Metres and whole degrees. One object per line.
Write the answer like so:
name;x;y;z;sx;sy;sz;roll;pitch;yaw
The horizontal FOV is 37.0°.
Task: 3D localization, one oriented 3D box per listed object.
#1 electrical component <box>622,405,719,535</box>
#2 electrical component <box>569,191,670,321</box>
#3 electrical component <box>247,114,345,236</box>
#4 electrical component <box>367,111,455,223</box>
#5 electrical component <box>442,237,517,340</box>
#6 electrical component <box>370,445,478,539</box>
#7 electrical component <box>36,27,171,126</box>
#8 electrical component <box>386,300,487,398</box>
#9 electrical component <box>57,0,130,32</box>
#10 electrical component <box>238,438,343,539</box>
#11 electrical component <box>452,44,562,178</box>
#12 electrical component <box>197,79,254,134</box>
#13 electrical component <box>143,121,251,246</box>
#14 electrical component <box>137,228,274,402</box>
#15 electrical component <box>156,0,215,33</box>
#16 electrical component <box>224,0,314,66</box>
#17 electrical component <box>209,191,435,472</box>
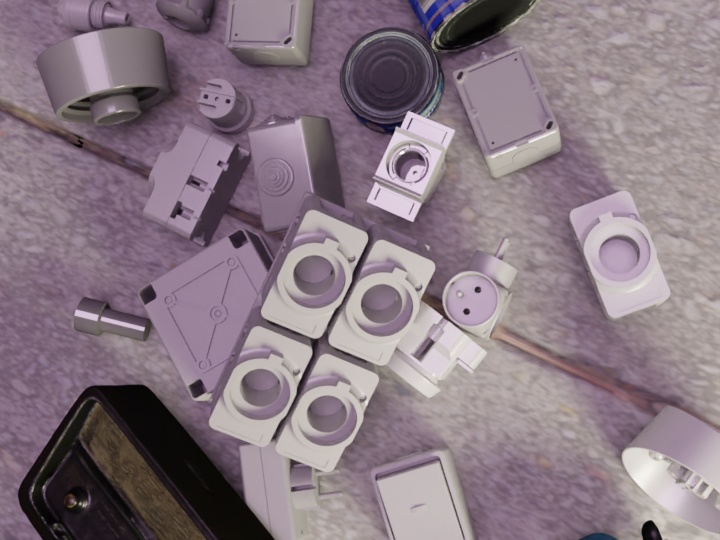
electrical component;0.248;0.148;0.794;0.099;0.099;0.064;37;85;12
electrical component;0.202;-0.010;0.840;0.050;0.056;0.089;-21;80;8
electrical component;-0.051;-0.077;0.872;0.048;0.100;0.099;-9;94;14
electrical component;0.043;-0.081;0.874;0.042;0.064;0.081;25;89;11
electrical component;0.099;0.011;0.846;0.044;0.077;0.079;27;89;13
electrical component;0.052;0.191;0.842;0.062;0.061;0.096;-18;81;8
electrical component;-0.213;-0.157;0.911;0.108;0.108;0.060;-15;87;9
electrical component;0.053;0.064;0.859;0.078;0.058;0.057;38;89;12
electrical component;-0.236;-0.228;0.958;0.061;0.035;0.035;11;86;9
electrical component;-0.052;0.176;0.870;0.076;0.047;0.083;-10;82;9
electrical component;0.118;-0.131;0.870;0.062;0.061;0.096;-22;72;8
electrical component;-0.116;-0.140;0.919;0.040;0.046;0.040;-1;83;10
electrical component;-0.142;-0.074;0.914;0.056;0.050;0.089;26;89;12
electrical component;-0.110;0.038;0.892;0.109;0.056;0.108;-31;79;6
electrical component;-0.146;-0.242;0.938;0.048;0.048;0.062;21;81;12
electrical component;-0.074;-0.225;0.913;0.062;0.061;0.096;3;84;11
electrical component;-0.031;0.050;0.819;0.105;0.060;0.186;23;104;-11
